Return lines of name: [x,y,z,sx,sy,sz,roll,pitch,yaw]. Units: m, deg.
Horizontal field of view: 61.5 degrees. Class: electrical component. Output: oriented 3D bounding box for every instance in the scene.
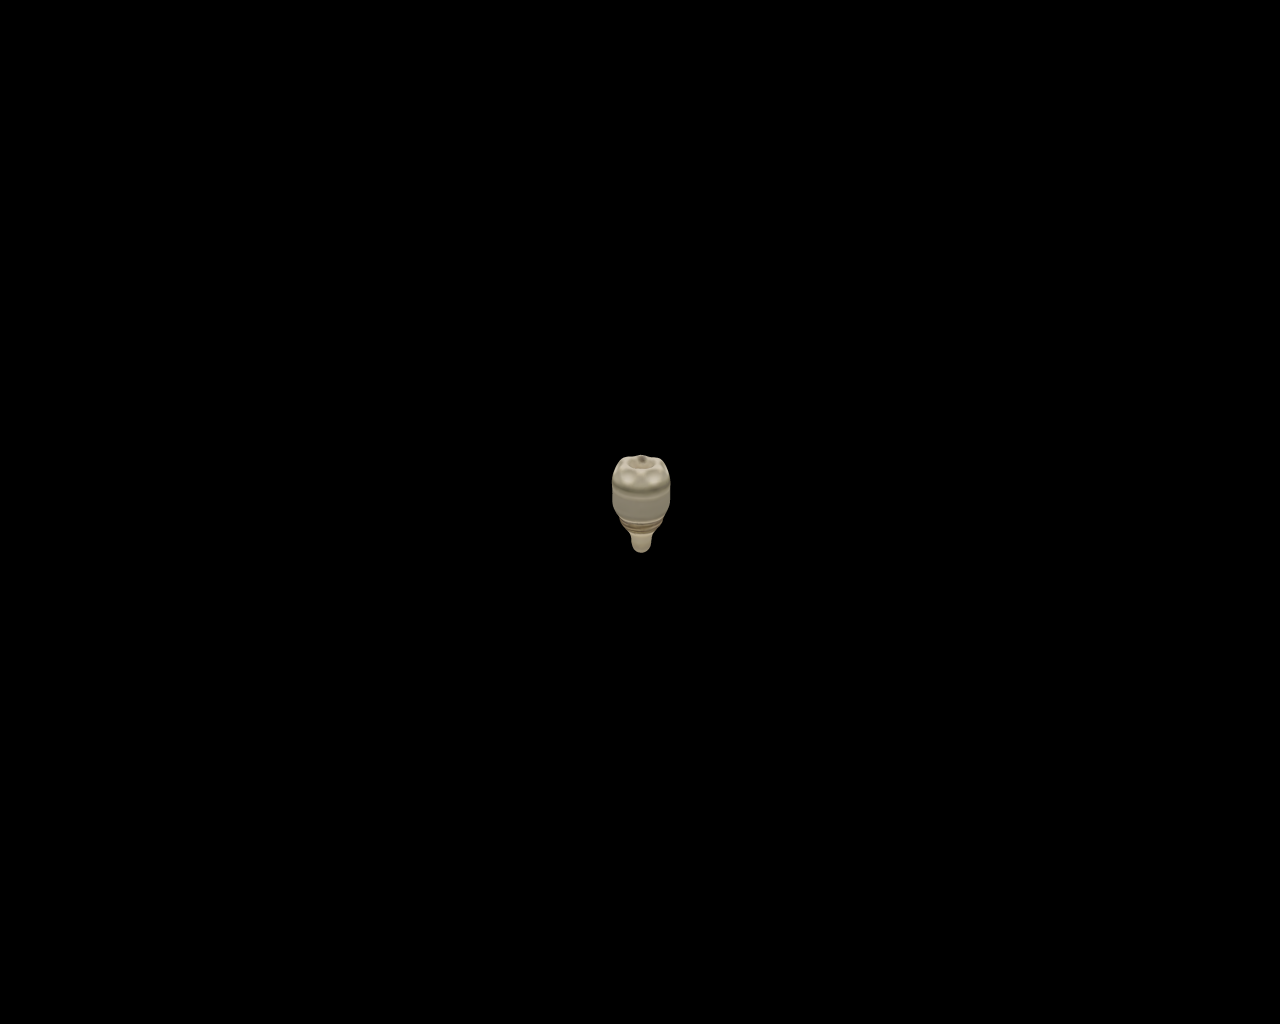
electrical component: [0.001,-0.003,0.650,0.035,0.061,0.035,0,27,0]
